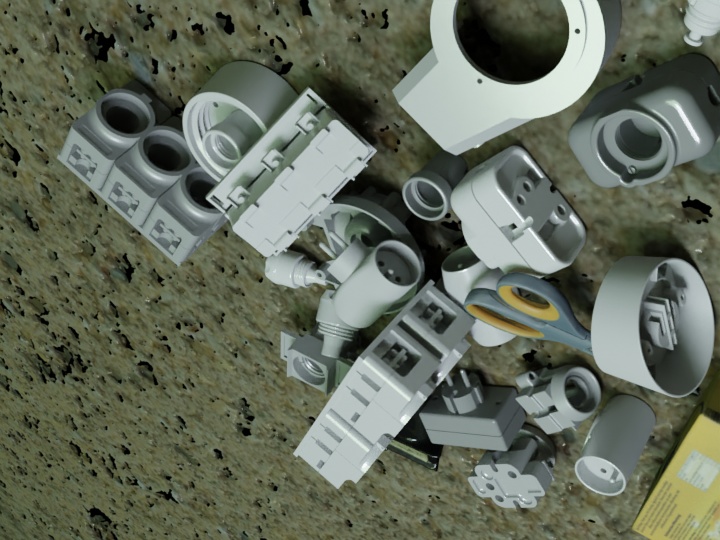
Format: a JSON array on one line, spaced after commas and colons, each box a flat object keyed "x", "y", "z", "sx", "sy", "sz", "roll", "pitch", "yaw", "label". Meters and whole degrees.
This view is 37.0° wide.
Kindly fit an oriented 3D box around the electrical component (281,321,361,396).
[{"x": -0.035, "y": 0.080, "z": 1.042, "sx": 0.081, "sy": 0.063, "sz": 0.042, "roll": 25, "pitch": 139, "yaw": 17, "label": "electrical component"}]

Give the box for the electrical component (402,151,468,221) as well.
[{"x": 0.061, "y": -0.068, "z": 0.849, "sx": 0.040, "sy": 0.046, "sz": 0.040, "roll": 21, "pitch": 136, "yaw": 22, "label": "electrical component"}]

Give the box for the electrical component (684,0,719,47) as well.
[{"x": 0.215, "y": -0.169, "z": 0.643, "sx": 0.040, "sy": 0.040, "sz": 0.078, "roll": 30, "pitch": 139, "yaw": 13, "label": "electrical component"}]

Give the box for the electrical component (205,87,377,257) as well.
[{"x": -0.053, "y": -0.073, "z": 0.863, "sx": 0.121, "sy": 0.063, "sz": 0.079, "roll": -46, "pitch": 116, "yaw": 8, "label": "electrical component"}]

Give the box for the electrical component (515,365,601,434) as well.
[{"x": 0.173, "y": 0.108, "z": 0.921, "sx": 0.066, "sy": 0.048, "sz": 0.055, "roll": 48, "pitch": 147, "yaw": -8, "label": "electrical component"}]

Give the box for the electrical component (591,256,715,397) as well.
[{"x": 0.214, "y": 0.038, "z": 0.787, "sx": 0.064, "sy": 0.099, "sz": 0.099, "roll": 12, "pitch": 132, "yaw": 39, "label": "electrical component"}]

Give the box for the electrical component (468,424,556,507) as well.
[{"x": 0.147, "y": 0.180, "z": 0.995, "sx": 0.078, "sy": 0.057, "sz": 0.058, "roll": -13, "pitch": 117, "yaw": 44, "label": "electrical component"}]

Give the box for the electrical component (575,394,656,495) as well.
[{"x": 0.212, "y": 0.158, "z": 0.909, "sx": 0.044, "sy": 0.077, "sz": 0.079, "roll": 24, "pitch": 137, "yaw": 19, "label": "electrical component"}]

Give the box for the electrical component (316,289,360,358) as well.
[{"x": -0.021, "y": 0.050, "z": 1.003, "sx": 0.043, "sy": 0.043, "sz": 0.062, "roll": 13, "pitch": 88, "yaw": 29, "label": "electrical component"}]

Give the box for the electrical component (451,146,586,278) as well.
[{"x": 0.118, "y": -0.039, "z": 0.824, "sx": 0.095, "sy": 0.053, "sz": 0.059, "roll": 50, "pitch": 139, "yaw": -10, "label": "electrical component"}]

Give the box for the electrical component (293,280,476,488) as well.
[{"x": 0.022, "y": 0.106, "z": 0.924, "sx": 0.060, "sy": 0.105, "sz": 0.186, "roll": 40, "pitch": 142, "yaw": 7, "label": "electrical component"}]

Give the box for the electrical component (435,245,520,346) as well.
[{"x": 0.090, "y": 0.022, "z": 0.910, "sx": 0.079, "sy": 0.043, "sz": 0.077, "roll": -6, "pitch": 121, "yaw": 42, "label": "electrical component"}]

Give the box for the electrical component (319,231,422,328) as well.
[{"x": 0.000, "y": 0.000, "z": 0.884, "sx": 0.079, "sy": 0.043, "sz": 0.077, "roll": 43, "pitch": 140, "yaw": -1, "label": "electrical component"}]

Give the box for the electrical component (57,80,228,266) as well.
[{"x": -0.186, "y": -0.092, "z": 0.986, "sx": 0.150, "sy": 0.089, "sz": 0.061, "roll": 42, "pitch": 140, "yaw": -1, "label": "electrical component"}]

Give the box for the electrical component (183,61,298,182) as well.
[{"x": -0.102, "y": -0.116, "z": 0.921, "sx": 0.108, "sy": 0.060, "sz": 0.108, "roll": 21, "pitch": 136, "yaw": 22, "label": "electrical component"}]

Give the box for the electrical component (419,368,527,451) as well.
[{"x": 0.098, "y": 0.120, "z": 0.987, "sx": 0.083, "sy": 0.047, "sz": 0.075, "roll": -1, "pitch": 125, "yaw": 38, "label": "electrical component"}]

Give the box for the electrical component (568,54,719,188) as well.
[{"x": 0.190, "y": -0.095, "z": 0.714, "sx": 0.095, "sy": 0.059, "sz": 0.053, "roll": -19, "pitch": 112, "yaw": 46, "label": "electrical component"}]

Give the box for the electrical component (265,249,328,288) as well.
[{"x": -0.057, "y": 0.001, "z": 1.013, "sx": 0.061, "sy": 0.035, "sz": 0.035, "roll": 16, "pitch": 134, "yaw": 24, "label": "electrical component"}]
